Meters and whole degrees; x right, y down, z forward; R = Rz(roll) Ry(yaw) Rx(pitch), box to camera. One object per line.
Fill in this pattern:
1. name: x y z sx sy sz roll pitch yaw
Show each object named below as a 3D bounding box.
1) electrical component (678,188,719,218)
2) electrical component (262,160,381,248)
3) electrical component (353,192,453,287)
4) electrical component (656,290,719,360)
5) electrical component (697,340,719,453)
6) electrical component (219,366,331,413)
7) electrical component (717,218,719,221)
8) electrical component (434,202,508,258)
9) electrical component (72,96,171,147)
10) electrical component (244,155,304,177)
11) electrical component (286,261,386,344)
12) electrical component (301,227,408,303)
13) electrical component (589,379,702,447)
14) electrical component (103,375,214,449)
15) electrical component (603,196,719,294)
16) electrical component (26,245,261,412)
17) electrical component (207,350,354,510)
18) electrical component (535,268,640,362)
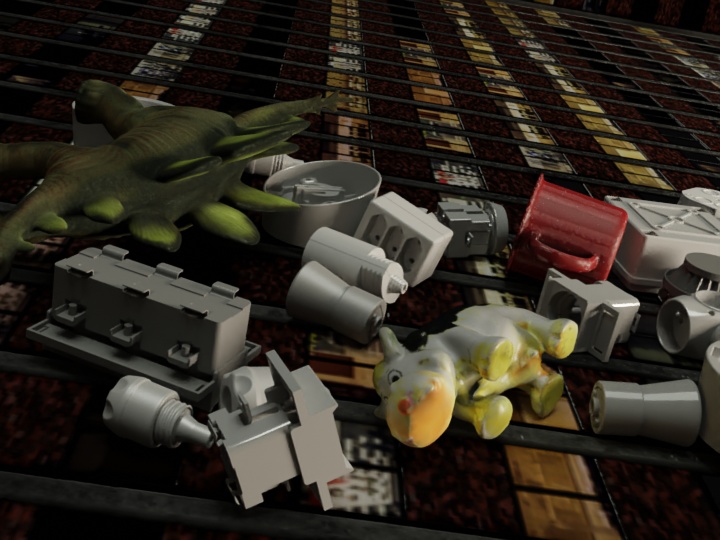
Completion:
1. electrical component: 0.361 -0.049 1.106 0.080 0.051 0.080 9 22 -4
2. electrical component: -0.036 -0.058 0.929 0.099 0.064 0.099 9 22 -4
3. electrical component: 0.043 -0.030 0.903 0.066 0.047 0.077 35 28 16
4. electrical component: 0.285 0.052 0.835 0.077 0.044 0.079 2 24 -20
5. electrical component: 0.269 0.096 0.697 0.108 0.060 0.108 11 22 -4
6. electrical component: -0.048 0.077 0.624 0.062 0.043 0.043 2 24 -24
7. electrical component: 0.369 -0.015 1.021 0.050 0.055 0.089 5 23 -15
8. electrical component: 0.101 -0.037 0.968 0.055 0.048 0.066 -2 24 -11
9. electrical component: -0.215 -0.119 1.001 0.108 0.060 0.108 9 22 -4
10. electrical component: -0.087 -0.109 1.070 0.061 0.035 0.035 11 22 -7
11. electrical component: -0.015 0.026 0.769 0.065 0.044 0.044 24 25 19
12. electrical component: 0.000 0.000 0.833 0.081 0.043 0.043 22 25 25
13. electrical component: 0.183 0.091 0.700 0.065 0.044 0.044 4 22 -4
14. electrical component: -0.109 0.083 0.594 0.061 0.035 0.035 19 23 15
15. electrical component: 0.286 -0.022 0.999 0.109 0.056 0.108 6 22 -11
16. electrical component: -0.131 0.033 0.667 0.121 0.063 0.079 18 23 17
17. electrical component: -0.044 0.089 0.565 0.064 0.081 0.042 -21 31 -14
18. electrical component: 0.178 0.033 0.836 0.064 0.042 0.081 -3 26 -33
